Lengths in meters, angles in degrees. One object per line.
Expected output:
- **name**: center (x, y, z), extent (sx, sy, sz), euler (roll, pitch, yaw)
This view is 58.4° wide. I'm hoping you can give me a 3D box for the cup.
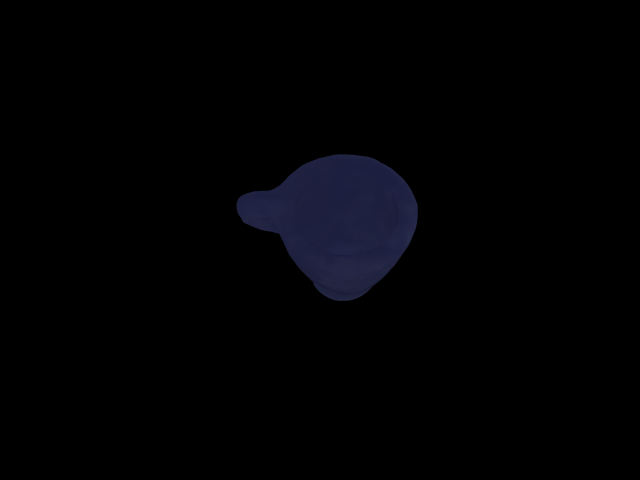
- **cup**: center (0.004, 0.001, 0.400), extent (0.117, 0.095, 0.091), euler (5, 59, 3)
